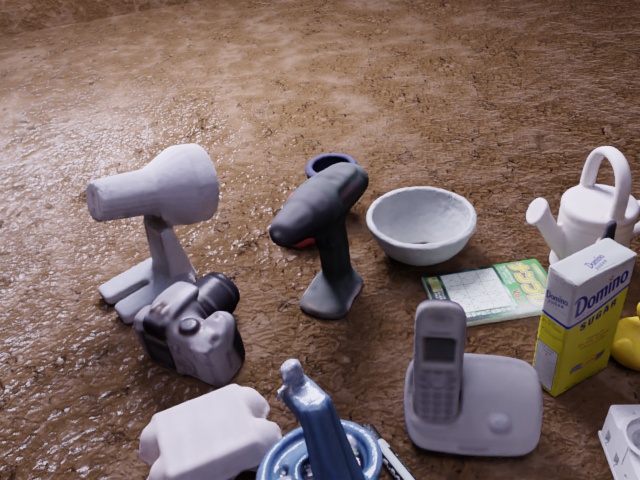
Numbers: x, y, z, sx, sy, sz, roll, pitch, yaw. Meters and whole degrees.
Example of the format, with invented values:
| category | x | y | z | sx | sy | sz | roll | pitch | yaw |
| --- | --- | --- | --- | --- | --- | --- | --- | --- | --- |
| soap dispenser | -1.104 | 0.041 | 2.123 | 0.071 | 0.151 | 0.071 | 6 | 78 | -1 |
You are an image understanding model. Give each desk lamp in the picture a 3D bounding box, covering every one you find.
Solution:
| category | x | y | z | sx | sy | sz | roll | pitch | yaw |
| --- | --- | --- | --- | --- | --- | --- | --- | --- | --- |
| desk lamp | -0.244 | -0.019 | 0.848 | 0.204 | 0.214 | 0.117 | -33 | 45 | -30 |

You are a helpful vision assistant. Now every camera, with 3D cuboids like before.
| category | x | y | z | sx | sy | sz | roll | pitch | yaw |
| --- | --- | --- | --- | --- | --- | --- | --- | --- | --- |
| camera | -0.159 | 0.102 | 0.771 | 0.142 | 0.101 | 0.137 | 16 | 42 | 26 |

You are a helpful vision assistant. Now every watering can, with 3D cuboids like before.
| category | x | y | z | sx | sy | sz | roll | pitch | yaw |
| --- | --- | --- | --- | --- | --- | --- | --- | --- | --- |
| watering can | 0.380 | -0.035 | 0.798 | 0.173 | 0.194 | 0.100 | -20 | 40 | -18 |

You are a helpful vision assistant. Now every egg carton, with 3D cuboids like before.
| category | x | y | z | sx | sy | sz | roll | pitch | yaw |
| --- | --- | --- | --- | --- | --- | --- | --- | --- | --- |
| egg carton | -0.120 | 0.225 | 0.631 | 0.150 | 0.069 | 0.107 | -19 | 39 | -17 |

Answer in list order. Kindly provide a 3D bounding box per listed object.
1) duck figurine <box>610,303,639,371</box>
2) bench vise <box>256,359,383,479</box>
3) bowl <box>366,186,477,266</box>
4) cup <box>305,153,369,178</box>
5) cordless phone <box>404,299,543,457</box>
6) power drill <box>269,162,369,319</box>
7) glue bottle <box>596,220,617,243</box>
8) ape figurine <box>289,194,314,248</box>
| category | x | y | z | sx | sy | sz | roll | pitch | yaw |
| --- | --- | --- | --- | --- | --- | --- | --- | --- | --- |
| duck figurine | 0.405 | 0.104 | 0.702 | 0.105 | 0.086 | 0.077 | -24 | 41 | -22 |
| bench vise | 0.026 | 0.211 | 0.505 | 0.206 | 0.220 | 0.122 | 22 | 46 | 32 |
| bowl | 0.157 | -0.011 | 0.896 | 0.167 | 0.075 | 0.167 | -4 | 37 | 3 |
| cup | 0.035 | -0.089 | 0.999 | 0.117 | 0.095 | 0.092 | 18 | 44 | 28 |
| cordless phone | 0.162 | 0.142 | 0.605 | 0.147 | 0.185 | 0.094 | -1 | 38 | 8 |
| power drill | 0.007 | 0.003 | 0.789 | 0.075 | 0.209 | 0.230 | 11 | 41 | 21 |
| glue bottle | 0.343 | 0.047 | 0.712 | 0.078 | 0.173 | 0.037 | -25 | 41 | -23 |
| ape figurine | -0.031 | -0.037 | 0.943 | 0.076 | 0.092 | 0.077 | -8 | 37 | -2 |
